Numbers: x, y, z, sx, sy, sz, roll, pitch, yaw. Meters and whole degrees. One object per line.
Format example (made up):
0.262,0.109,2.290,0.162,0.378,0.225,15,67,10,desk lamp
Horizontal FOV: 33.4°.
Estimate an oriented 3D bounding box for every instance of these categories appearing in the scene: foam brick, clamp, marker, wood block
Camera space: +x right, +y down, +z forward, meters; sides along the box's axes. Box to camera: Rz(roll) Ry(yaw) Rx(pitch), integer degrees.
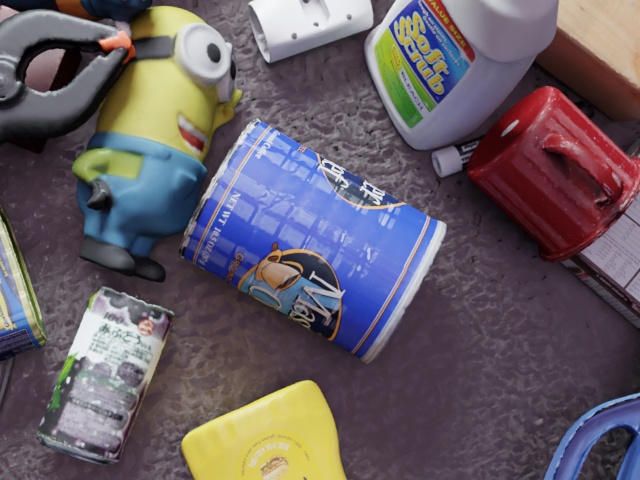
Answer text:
-0.198,-0.105,0.709,0.053,0.051,0.078,22,79,-2,foam brick
-0.202,-0.101,0.653,0.171,0.039,0.120,-29,96,-8,clamp
0.137,-0.072,0.751,0.121,0.020,0.020,-20,83,-8,marker
0.160,-0.176,0.710,0.206,0.091,0.090,34,87,-10,wood block

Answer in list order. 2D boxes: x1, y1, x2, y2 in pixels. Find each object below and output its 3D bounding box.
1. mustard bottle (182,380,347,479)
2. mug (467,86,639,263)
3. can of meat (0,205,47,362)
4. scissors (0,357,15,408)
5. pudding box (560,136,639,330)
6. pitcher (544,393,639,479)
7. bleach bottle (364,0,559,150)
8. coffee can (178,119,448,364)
-0.009,0.193,0.671,0.096,0.058,0.191,-23,83,-11,mustard bottle
0.153,-0.045,0.690,0.081,0.117,0.093,42,87,-11,mug
-0.228,0.034,0.675,0.084,0.057,0.102,-20,74,-10,can of meat
-0.245,0.152,0.678,0.096,0.016,0.202,0,77,-3,scissors
0.228,-0.007,0.738,0.090,0.039,0.113,40,77,2,pudding box
0.236,0.153,0.660,0.149,0.145,0.243,27,76,-41,pitcher
0.086,-0.131,0.638,0.068,0.251,0.102,-22,83,-9,bleach bottle
-0.004,0.001,0.682,0.140,0.103,0.102,29,79,0,coffee can
